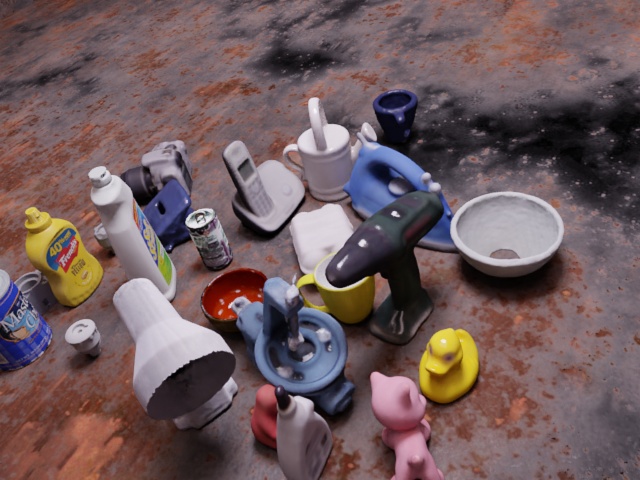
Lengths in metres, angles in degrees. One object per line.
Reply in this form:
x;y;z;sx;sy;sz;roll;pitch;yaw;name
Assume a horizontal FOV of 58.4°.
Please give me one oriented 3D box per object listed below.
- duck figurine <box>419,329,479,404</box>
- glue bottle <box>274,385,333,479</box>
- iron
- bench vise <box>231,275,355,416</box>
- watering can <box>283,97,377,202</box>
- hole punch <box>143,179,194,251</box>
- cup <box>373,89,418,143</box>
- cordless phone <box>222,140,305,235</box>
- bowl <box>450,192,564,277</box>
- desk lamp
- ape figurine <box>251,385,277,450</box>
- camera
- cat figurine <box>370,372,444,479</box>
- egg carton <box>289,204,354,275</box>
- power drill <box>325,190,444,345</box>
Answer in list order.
0.169;0.151;0.755;0.077;0.086;0.105;19;51;32;duck figurine
-0.027;0.221;0.669;0.037;0.173;0.078;11;48;27;glue bottle
0.148;-0.089;0.983;0.119;0.142;0.257;-35;45;-21;iron
-0.059;0.123;0.751;0.206;0.220;0.122;12;48;27;bench vise
0.016;-0.180;1.081;0.173;0.194;0.100;-21;42;-7;watering can
-0.291;-0.049;1.104;0.101;0.091;0.108;-29;43;-16;hole punch
0.162;-0.244;1.186;0.091;0.095;0.117;-12;41;3;cup
-0.108;-0.117;1.055;0.093;0.185;0.148;12;48;27;cordless phone
0.288;0.003;0.892;0.167;0.075;0.167;-8;42;7;bowl
-0.189;0.159;0.752;0.118;0.214;0.202;-33;44;-19;desk lamp
-0.057;0.222;0.738;0.076;0.092;0.077;-8;42;7;ape figurine
-0.351;-0.147;1.221;0.137;0.101;0.143;-13;41;2;camera
0.100;0.219;0.676;0.067;0.118;0.127;-14;41;1;cat figurine
0.009;0.003;0.976;0.107;0.069;0.150;-17;41;-3;egg carton
0.100;0.044;0.800;0.075;0.209;0.230;20;52;33;power drill
